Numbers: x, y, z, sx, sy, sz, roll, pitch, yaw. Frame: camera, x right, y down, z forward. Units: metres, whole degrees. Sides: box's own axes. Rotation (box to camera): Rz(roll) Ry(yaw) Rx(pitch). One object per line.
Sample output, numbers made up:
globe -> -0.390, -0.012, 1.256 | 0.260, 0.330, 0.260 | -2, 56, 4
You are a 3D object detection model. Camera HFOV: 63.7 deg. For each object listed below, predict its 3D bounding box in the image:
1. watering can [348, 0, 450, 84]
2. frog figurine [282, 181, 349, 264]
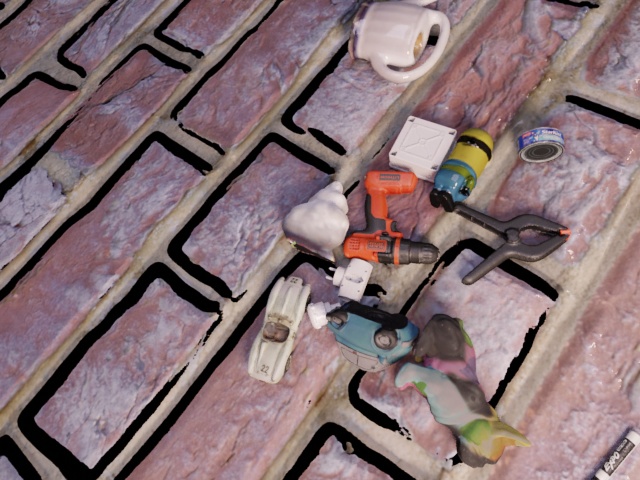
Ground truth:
watering can -> 0.197, -0.509, 1.195 | 0.225, 0.353, 0.102 | 17, -20, 19
frog figurine -> 0.003, -0.051, 1.011 | 0.121, 0.161, 0.138 | 31, -13, -37
